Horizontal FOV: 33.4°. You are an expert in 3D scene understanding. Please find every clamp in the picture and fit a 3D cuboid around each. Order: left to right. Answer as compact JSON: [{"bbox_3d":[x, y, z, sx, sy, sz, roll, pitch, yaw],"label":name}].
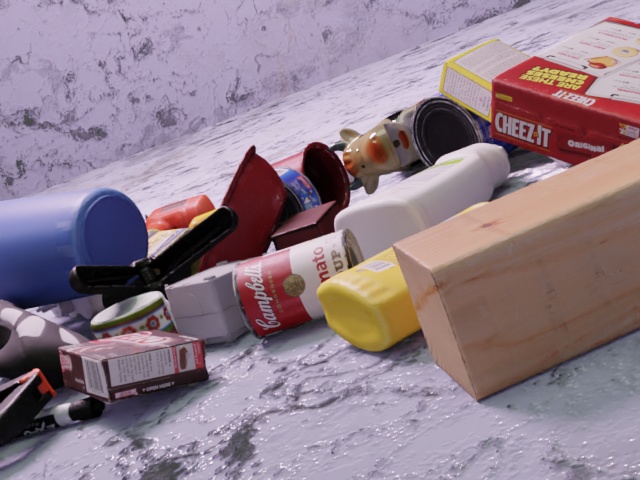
[{"bbox_3d":[-0.297,0.164,0.863,0.171,0.039,0.120,-37,28,-32],"label":"clamp"},{"bbox_3d":[-0.175,0.039,1.041,0.164,0.036,0.210,-21,-13,-26],"label":"clamp"}]

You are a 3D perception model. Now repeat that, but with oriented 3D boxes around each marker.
[{"bbox_3d":[-0.232,0.151,0.890,0.121,0.020,0.020,-17,13,19],"label":"marker"}]

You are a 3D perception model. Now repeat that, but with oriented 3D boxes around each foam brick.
[{"bbox_3d":[-0.007,0.001,1.072,0.053,0.051,0.078,-17,13,22],"label":"foam brick"}]

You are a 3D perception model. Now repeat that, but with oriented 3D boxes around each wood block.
[{"bbox_3d":[0.163,0.009,0.674,0.206,0.090,0.091,-23,14,-6],"label":"wood block"}]

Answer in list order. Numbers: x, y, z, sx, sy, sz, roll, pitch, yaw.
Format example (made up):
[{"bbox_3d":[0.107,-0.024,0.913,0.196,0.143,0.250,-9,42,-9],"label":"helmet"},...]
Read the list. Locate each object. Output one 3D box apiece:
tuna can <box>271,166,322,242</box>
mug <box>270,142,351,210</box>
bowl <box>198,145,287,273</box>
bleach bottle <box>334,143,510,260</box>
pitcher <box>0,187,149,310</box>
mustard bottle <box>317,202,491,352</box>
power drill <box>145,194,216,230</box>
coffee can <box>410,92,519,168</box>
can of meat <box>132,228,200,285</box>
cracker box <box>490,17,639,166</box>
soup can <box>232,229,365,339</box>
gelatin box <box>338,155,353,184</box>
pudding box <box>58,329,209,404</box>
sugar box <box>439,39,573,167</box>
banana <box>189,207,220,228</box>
[{"bbox_3d":[-0.042,-0.038,1.215,0.086,0.086,0.033,-10,18,41],"label":"tuna can"},{"bbox_3d":[-0.018,-0.068,1.285,0.082,0.093,0.117,-19,23,35],"label":"mug"},{"bbox_3d":[-0.076,-0.017,1.137,0.055,0.162,0.162,21,18,1],"label":"bowl"},{"bbox_3d":[0.122,-0.045,1.037,0.103,0.068,0.250,-9,15,40],"label":"bleach bottle"},{"bbox_3d":[-0.300,0.009,1.175,0.243,0.145,0.149,-8,52,36],"label":"pitcher"},{"bbox_3d":[0.098,0.017,0.817,0.191,0.058,0.096,-27,15,-24],"label":"mustard bottle"},{"bbox_3d":[-0.205,0.000,1.382,0.185,0.057,0.187,-15,14,28],"label":"power drill"},{"bbox_3d":[0.187,-0.140,1.226,0.140,0.103,0.103,-31,16,-37],"label":"coffee can"},{"bbox_3d":[-0.181,0.029,1.200,0.084,0.057,0.102,-6,30,48],"label":"can of meat"},{"bbox_3d":[0.289,-0.138,1.015,0.164,0.072,0.213,24,41,37],"label":"cracker box"},{"bbox_3d":[-0.014,0.037,0.897,0.102,0.068,0.068,-18,13,12],"label":"soup can"},{"bbox_3d":[0.021,-0.090,1.455,0.089,0.030,0.073,-25,14,-14],"label":"gelatin box"},{"bbox_3d":[-0.155,0.101,0.881,0.089,0.039,0.114,-10,7,-30],"label":"pudding box"},{"bbox_3d":[0.222,-0.147,1.124,0.093,0.048,0.176,-29,54,-34],"label":"sugar box"},{"bbox_3d":[-0.105,-0.035,1.302,0.197,0.037,0.070,-35,-18,-48],"label":"banana"}]
